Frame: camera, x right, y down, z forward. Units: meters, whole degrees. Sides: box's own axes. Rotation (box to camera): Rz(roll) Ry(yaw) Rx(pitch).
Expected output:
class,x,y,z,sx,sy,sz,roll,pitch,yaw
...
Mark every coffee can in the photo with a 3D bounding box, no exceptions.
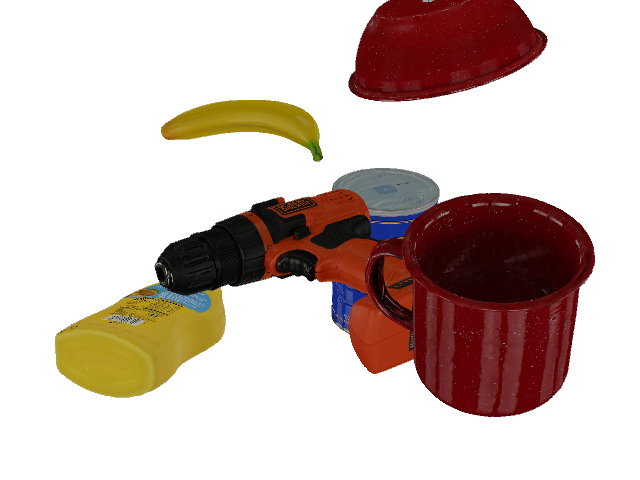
class,x,y,z,sx,sy,sz,roll,pitch,yaw
coffee can,0.062,0.012,1.047,0.103,0.140,0.103,0,26,0

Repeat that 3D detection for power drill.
class,x,y,z,sx,sy,sz,roll,pitch,yaw
power drill,0.001,0.024,0.754,0.184,0.057,0.188,-20,34,-34

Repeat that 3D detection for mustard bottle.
class,x,y,z,sx,sy,sz,roll,pitch,yaw
mustard bottle,-0.137,0.073,0.927,0.096,0.058,0.191,7,18,22

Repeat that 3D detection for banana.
class,x,y,z,sx,sy,sz,roll,pitch,yaw
banana,-0.082,-0.133,1.211,0.198,0.037,0.069,8,42,18

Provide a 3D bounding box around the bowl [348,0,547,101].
class,x,y,z,sx,sy,sz,roll,pitch,yaw
bowl,0.094,-0.166,0.845,0.162,0.055,0.162,-14,24,6

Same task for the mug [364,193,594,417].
class,x,y,z,sx,sy,sz,roll,pitch,yaw
mug,0.077,0.032,0.548,0.117,0.081,0.093,13,40,20
